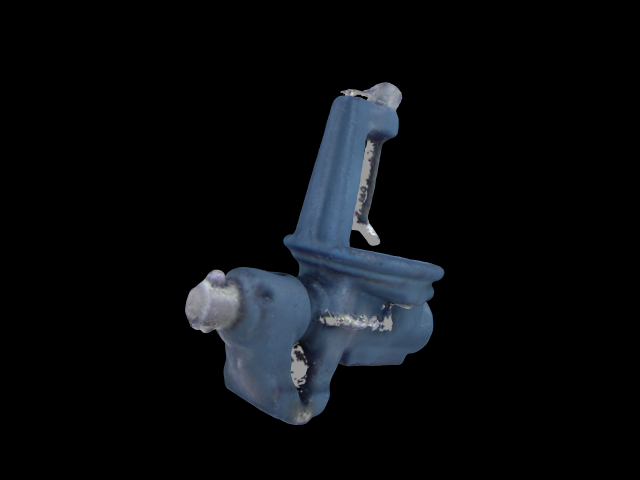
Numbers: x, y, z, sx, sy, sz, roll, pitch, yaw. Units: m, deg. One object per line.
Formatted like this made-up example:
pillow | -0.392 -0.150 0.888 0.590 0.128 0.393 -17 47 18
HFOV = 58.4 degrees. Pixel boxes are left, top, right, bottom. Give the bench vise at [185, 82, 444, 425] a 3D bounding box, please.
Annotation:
bench vise | 0.014 0.003 0.394 0.121 0.220 0.208 7 14 29
